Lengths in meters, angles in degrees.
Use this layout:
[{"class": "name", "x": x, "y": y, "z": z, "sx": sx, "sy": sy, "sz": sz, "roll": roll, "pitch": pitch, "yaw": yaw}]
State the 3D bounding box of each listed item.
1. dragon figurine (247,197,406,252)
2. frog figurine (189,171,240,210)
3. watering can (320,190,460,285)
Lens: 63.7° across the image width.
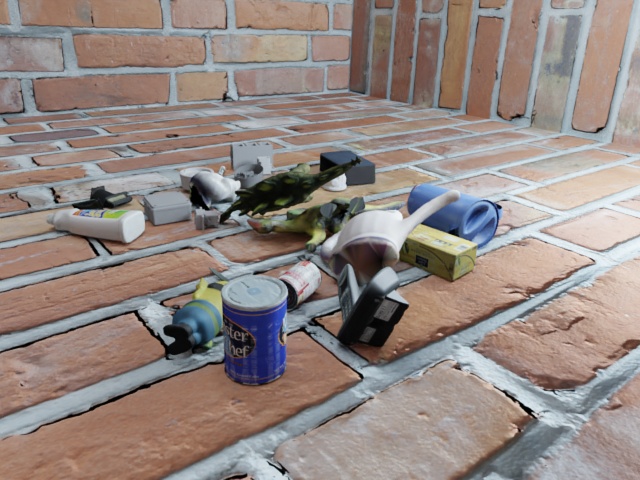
[{"class": "dragon figurine", "x": 0.004, "y": -0.069, "z": 1.377, "sx": 0.413, "sy": 0.121, "sz": 0.244, "roll": -13, "pitch": 19, "yaw": -32}, {"class": "frog figurine", "x": -0.304, "y": -0.160, "z": 1.539, "sx": 0.161, "sy": 0.121, "sz": 0.137, "roll": -31, "pitch": 19, "yaw": -35}, {"class": "watering can", "x": 0.146, "y": -0.013, "z": 1.148, "sx": 0.345, "sy": 0.102, "sz": 0.229, "roll": -21, "pitch": 22, "yaw": 21}]
